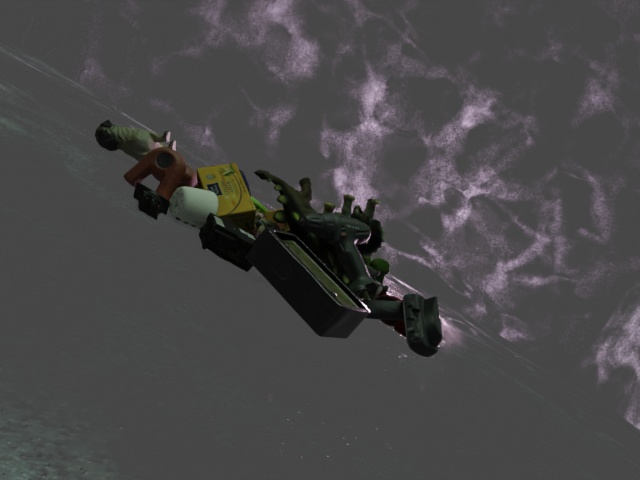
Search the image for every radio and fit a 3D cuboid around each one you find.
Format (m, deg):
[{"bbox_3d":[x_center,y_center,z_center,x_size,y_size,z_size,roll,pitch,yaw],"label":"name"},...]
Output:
[{"bbox_3d":[-0.026,0.076,0.980,0.230,0.073,0.131,43,10,25],"label":"radio"}]

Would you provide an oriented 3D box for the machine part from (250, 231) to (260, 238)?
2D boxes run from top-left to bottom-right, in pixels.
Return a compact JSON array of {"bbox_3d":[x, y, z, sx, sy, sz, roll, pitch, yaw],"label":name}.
[{"bbox_3d":[-0.091,0.045,1.201,0.179,0.056,0.179,31,6,-4],"label":"machine part"}]

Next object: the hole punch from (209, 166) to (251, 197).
[{"bbox_3d":[-0.256,-0.149,1.507,0.092,0.116,0.142,100,-26,-54],"label":"hole punch"}]

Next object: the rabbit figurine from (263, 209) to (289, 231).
[{"bbox_3d":[-0.103,-0.012,1.553,0.163,0.122,0.173,23,-13,23],"label":"rabbit figurine"}]

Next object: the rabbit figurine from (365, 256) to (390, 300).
[{"bbox_3d":[0.097,0.090,1.585,0.170,0.121,0.159,13,8,-22],"label":"rabbit figurine"}]

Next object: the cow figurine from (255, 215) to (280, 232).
[{"bbox_3d":[-0.165,-0.025,1.325,0.127,0.085,0.194,27,1,32],"label":"cow figurine"}]

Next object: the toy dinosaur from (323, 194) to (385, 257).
[{"bbox_3d":[0.070,-0.022,1.622,0.131,0.192,0.405,17,-20,-21],"label":"toy dinosaur"}]

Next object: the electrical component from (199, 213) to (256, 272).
[{"bbox_3d":[-0.171,0.008,1.072,0.134,0.058,0.115,30,7,-19],"label":"electrical component"}]

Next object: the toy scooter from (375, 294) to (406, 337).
[{"bbox_3d":[0.223,0.204,1.394,0.184,0.075,0.135,35,5,10],"label":"toy scooter"}]

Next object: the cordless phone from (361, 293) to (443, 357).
[{"bbox_3d":[0.188,0.196,1.270,0.184,0.147,0.088,3,-35,-2],"label":"cordless phone"}]

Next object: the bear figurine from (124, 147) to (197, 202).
[{"bbox_3d":[-0.358,-0.140,1.270,0.120,0.132,0.196,32,-13,3],"label":"bear figurine"}]

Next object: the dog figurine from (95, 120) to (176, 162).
[{"bbox_3d":[-0.516,-0.255,1.508,0.191,0.121,0.172,14,-30,2],"label":"dog figurine"}]

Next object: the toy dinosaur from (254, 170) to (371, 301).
[{"bbox_3d":[-0.003,-0.004,1.378,0.471,0.105,0.198,45,37,-6],"label":"toy dinosaur"}]

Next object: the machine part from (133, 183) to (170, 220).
[{"bbox_3d":[-0.336,-0.078,1.069,0.084,0.039,0.139,38,0,-20],"label":"machine part"}]

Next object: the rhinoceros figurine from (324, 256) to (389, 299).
[{"bbox_3d":[0.097,0.103,1.474,0.190,0.112,0.073,18,-23,2],"label":"rhinoceros figurine"}]

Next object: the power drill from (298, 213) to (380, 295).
[{"bbox_3d":[0.052,0.034,1.286,0.232,0.086,0.207,-3,64,-52],"label":"power drill"}]

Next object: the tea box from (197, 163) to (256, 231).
[{"bbox_3d":[-0.216,-0.094,1.226,0.098,0.068,0.170,-12,51,-21],"label":"tea box"}]
